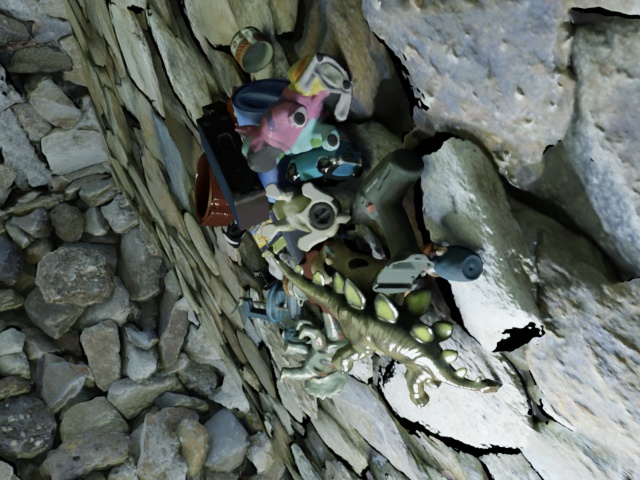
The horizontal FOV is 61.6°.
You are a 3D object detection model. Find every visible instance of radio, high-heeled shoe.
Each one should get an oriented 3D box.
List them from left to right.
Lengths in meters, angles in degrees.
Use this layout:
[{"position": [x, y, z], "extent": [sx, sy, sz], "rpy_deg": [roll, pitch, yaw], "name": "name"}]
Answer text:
[{"position": [-0.179, -0.146, 1.109], "extent": [0.229, 0.073, 0.131], "rpy_deg": [62, 166, 17], "name": "radio"}, {"position": [-0.221, -0.037, 1.578], "extent": [0.145, 0.086, 0.248], "rpy_deg": [41, 147, 33], "name": "high-heeled shoe"}]

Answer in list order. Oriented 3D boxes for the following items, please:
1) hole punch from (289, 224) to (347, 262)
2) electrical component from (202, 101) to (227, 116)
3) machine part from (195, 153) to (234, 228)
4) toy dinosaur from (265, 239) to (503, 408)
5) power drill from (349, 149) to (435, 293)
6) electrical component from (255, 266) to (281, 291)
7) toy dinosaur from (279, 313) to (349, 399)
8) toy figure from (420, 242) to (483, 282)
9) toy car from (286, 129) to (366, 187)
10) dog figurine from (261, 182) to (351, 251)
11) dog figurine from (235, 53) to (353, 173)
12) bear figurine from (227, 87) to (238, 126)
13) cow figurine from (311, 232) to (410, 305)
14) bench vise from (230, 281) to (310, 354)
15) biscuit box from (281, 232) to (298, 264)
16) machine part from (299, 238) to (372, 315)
[{"position": [-0.002, -0.004, 1.169], "extent": [0.116, 0.092, 0.142], "rpy_deg": [15, 123, 55], "name": "hole punch"}, {"position": [-0.260, -0.301, 1.419], "extent": [0.134, 0.058, 0.114], "rpy_deg": [36, 142, 46], "name": "electrical component"}, {"position": [-0.291, -0.147, 1.507], "extent": [0.201, 0.087, 0.201], "rpy_deg": [-27, 67, 61], "name": "machine part"}, {"position": [0.096, 0.145, 0.944], "extent": [0.472, 0.105, 0.198], "rpy_deg": [23, 125, 13], "name": "toy dinosaur"}, {"position": [0.112, -0.021, 0.877], "extent": [0.232, 0.086, 0.207], "rpy_deg": [120, 153, -54], "name": "power drill"}, {"position": [-0.148, 0.110, 1.589], "extent": [0.048, 0.075, 0.119], "rpy_deg": [59, 158, 8], "name": "electrical component"}, {"position": [0.015, 0.277, 1.367], "extent": [0.404, 0.192, 0.131], "rpy_deg": [117, 160, -45], "name": "toy dinosaur"}, {"position": [0.193, 0.035, 0.852], "extent": [0.155, 0.058, 0.064], "rpy_deg": [12, 116, 66], "name": "toy figure"}, {"position": [0.007, -0.155, 0.983], "extent": [0.162, 0.109, 0.103], "rpy_deg": [-12, 79, 57], "name": "toy car"}, {"position": [-0.019, -0.055, 1.046], "extent": [0.172, 0.190, 0.121], "rpy_deg": [19, 99, 8], "name": "dog figurine"}, {"position": [-0.058, -0.213, 0.939], "extent": [0.219, 0.108, 0.191], "rpy_deg": [-1, 70, 53], "name": "dog figurine"}, {"position": [-0.185, -0.244, 1.244], "extent": [0.120, 0.132, 0.195], "rpy_deg": [32, 147, 47], "name": "bear figurine"}, {"position": [0.073, 0.060, 1.006], "extent": [0.195, 0.085, 0.127], "rpy_deg": [9, 120, 21], "name": "cow figurine"}, {"position": [-0.126, 0.210, 1.534], "extent": [0.241, 0.129, 0.223], "rpy_deg": [6, 117, 23], "name": "bench vise"}, {"position": [-0.031, 0.019, 1.278], "extent": [0.202, 0.059, 0.063], "rpy_deg": [61, 157, 4], "name": "biscuit box"}, {"position": [0.038, 0.080, 1.118], "extent": [0.180, 0.056, 0.179], "rpy_deg": [14, 123, 22], "name": "machine part"}]
